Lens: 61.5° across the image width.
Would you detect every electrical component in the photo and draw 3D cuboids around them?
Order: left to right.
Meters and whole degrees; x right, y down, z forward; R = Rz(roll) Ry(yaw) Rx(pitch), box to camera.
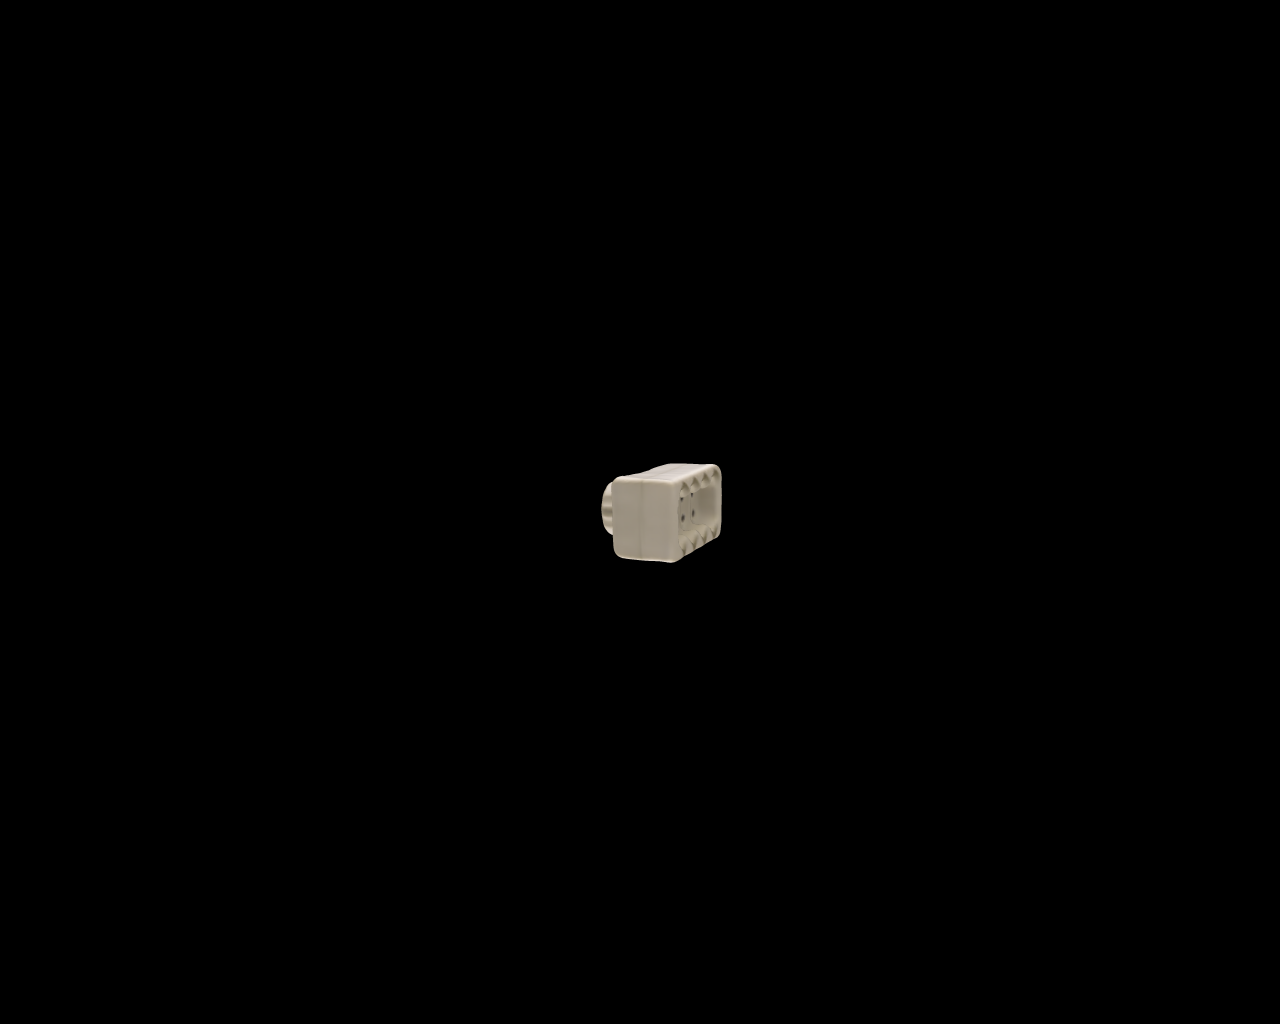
[{"bbox_3d":[0.001,-0.003,0.650,0.076,0.047,0.083,4,10,23],"label":"electrical component"}]
